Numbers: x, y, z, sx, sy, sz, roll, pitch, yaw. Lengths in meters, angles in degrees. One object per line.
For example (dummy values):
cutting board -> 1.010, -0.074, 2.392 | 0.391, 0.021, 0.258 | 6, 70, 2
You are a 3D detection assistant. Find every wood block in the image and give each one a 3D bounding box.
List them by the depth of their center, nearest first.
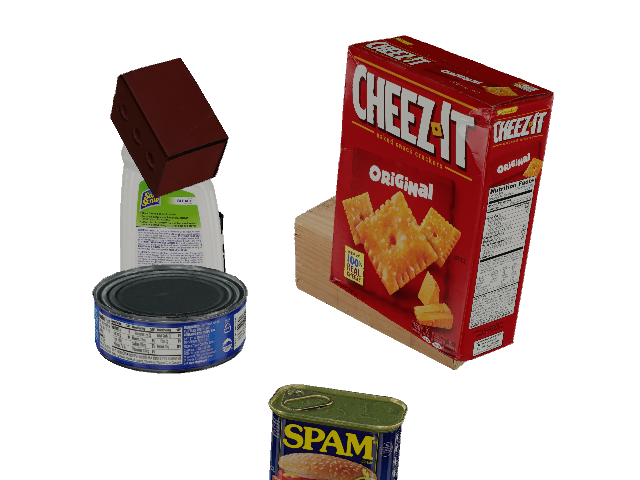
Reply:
wood block -> 0.078, 0.034, 1.072 | 0.206, 0.091, 0.090 | 26, 41, 35

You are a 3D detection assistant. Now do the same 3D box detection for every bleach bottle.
bleach bottle -> -0.130, -0.015, 0.968 | 0.102, 0.251, 0.068 | 0, 22, -11

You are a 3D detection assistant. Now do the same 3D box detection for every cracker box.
cracker box -> 0.085, -0.035, 0.842 | 0.071, 0.214, 0.164 | -17, 33, -35

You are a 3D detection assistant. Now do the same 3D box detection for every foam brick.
foam brick -> -0.109, -0.081, 0.764 | 0.051, 0.078, 0.053 | -21, -21, -27

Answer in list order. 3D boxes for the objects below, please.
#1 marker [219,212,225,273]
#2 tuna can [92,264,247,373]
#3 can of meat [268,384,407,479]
marker -> -0.117, 0.018, 1.208 | 0.020, 0.121, 0.020 | 0, 33, 0
tuna can -> -0.084, 0.043, 0.600 | 0.086, 0.034, 0.086 | 2, 18, -1
can of meat -> 0.011, 0.162, 0.808 | 0.102, 0.084, 0.057 | 7, 15, 12
